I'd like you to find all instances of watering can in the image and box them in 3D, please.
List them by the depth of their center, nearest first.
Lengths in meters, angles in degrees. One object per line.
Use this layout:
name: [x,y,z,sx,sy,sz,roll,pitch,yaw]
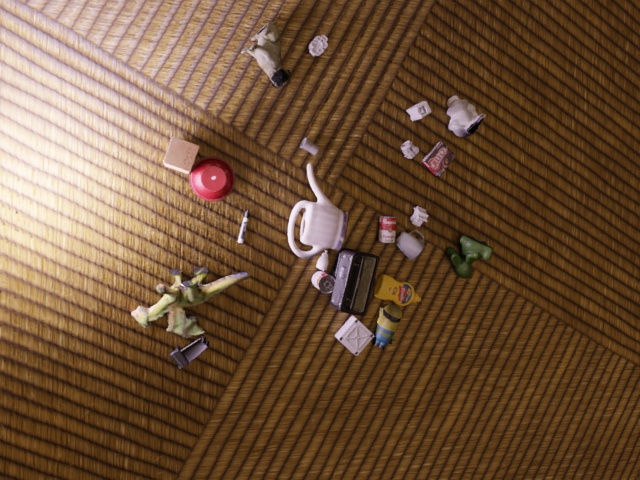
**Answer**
watering can: [0.006,-0.096,1.912,0.224,0.104,0.348,13,89,-17]

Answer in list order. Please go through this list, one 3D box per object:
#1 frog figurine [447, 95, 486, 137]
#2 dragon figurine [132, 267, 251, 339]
frog figurine: [0.564,-0.495,2.067,0.137,0.121,0.161,-47,68,0]
dragon figurine: [-0.452,0.233,1.822,0.411,0.124,0.239,-1,111,-14]
